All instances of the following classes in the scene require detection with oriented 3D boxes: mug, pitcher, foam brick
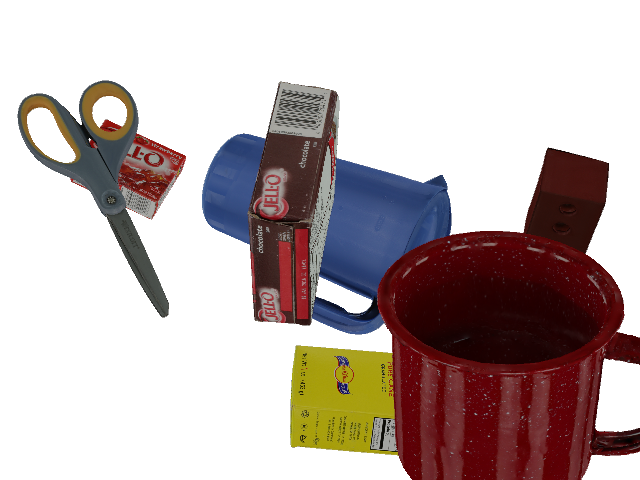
[{"bbox_3d":[0.082,0.056,0.425,0.117,0.081,0.093,7,34,16],"label":"mug"},{"bbox_3d":[-0.001,-0.017,1.086,0.243,0.145,0.149,20,25,22],"label":"pitcher"},{"bbox_3d":[0.199,-0.026,0.873,0.053,0.051,0.078,13,-42,7],"label":"foam brick"}]

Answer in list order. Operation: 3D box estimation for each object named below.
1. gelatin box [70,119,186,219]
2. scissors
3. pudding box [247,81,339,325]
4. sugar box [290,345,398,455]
[{"bbox_3d":[-0.185,-0.070,1.026,0.089,0.073,0.030,25,-45,-1],"label":"gelatin box"},{"bbox_3d":[-0.142,-0.043,0.784,0.096,0.202,0.016,-38,-15,-22],"label":"scissors"},{"bbox_3d":[-0.015,-0.021,0.616,0.039,0.113,0.090,8,-42,5],"label":"pudding box"},{"bbox_3d":[0.065,0.128,0.845,0.176,0.048,0.093,2,26,0],"label":"sugar box"}]
